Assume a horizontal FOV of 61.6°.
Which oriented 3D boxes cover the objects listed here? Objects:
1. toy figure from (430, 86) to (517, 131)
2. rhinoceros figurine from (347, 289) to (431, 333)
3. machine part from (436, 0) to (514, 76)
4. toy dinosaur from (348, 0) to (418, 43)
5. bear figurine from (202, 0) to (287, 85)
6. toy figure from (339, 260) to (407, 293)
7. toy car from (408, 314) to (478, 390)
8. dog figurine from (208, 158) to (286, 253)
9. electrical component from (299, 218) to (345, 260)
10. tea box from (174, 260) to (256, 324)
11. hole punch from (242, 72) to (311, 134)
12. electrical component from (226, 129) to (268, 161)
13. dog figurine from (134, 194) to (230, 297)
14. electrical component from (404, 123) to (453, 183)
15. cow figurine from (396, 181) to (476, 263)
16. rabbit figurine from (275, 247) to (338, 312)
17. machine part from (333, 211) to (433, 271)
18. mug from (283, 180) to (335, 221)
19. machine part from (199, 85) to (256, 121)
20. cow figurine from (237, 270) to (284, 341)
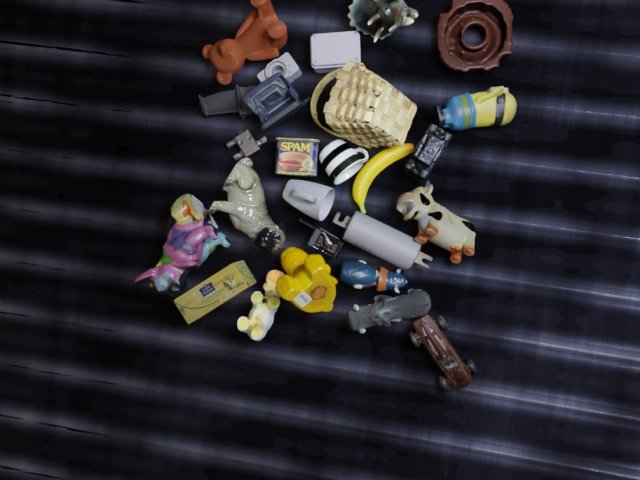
[{"bbox_3d":[0.343,-0.285,1.195,0.180,0.082,0.089,-15,109,-1],"label":"toy figure"},{"bbox_3d":[0.156,0.163,1.212,0.190,0.112,0.073,-12,93,-1],"label":"rhinoceros figurine"},{"bbox_3d":[0.344,-0.453,1.202,0.179,0.056,0.179,0,92,7],"label":"machine part"},{"bbox_3d":[0.105,-0.612,1.194,0.192,0.131,0.405,-29,80,0],"label":"toy dinosaur"},{"bbox_3d":[-0.177,-0.453,1.227,0.196,0.132,0.120,-26,85,0],"label":"bear figurine"},{"bbox_3d":[0.123,0.084,1.241,0.155,0.058,0.064,12,99,1],"label":"toy figure"},{"bbox_3d":[0.278,0.254,1.208,0.089,0.053,0.202,-31,107,11],"label":"toy car"},{"bbox_3d":[-0.143,-0.078,1.257,0.190,0.121,0.172,29,98,-9],"label":"dog figurine"},{"bbox_3d":[-0.003,-0.004,1.243,0.119,0.075,0.047,28,94,1],"label":"electrical component"},{"bbox_3d":[-0.244,0.120,1.263,0.170,0.098,0.068,-33,89,5],"label":"tea box"},{"bbox_3d":[-0.103,-0.311,1.224,0.142,0.116,0.092,-36,94,10],"label":"hole punch"},{"bbox_3d":[-0.174,-0.231,1.283,0.094,0.021,0.063,-30,87,7],"label":"electrical component"},{"bbox_3d":[-0.336,0.021,1.247,0.219,0.108,0.191,-37,75,0],"label":"dog figurine"},{"bbox_3d":[0.236,-0.190,1.181,0.058,0.134,0.115,29,97,6],"label":"electrical component"},{"bbox_3d":[0.259,-0.047,1.200,0.195,0.085,0.127,29,54,-7],"label":"cow figurine"},{"bbox_3d":[-0.027,0.078,1.220,0.122,0.173,0.162,-48,130,6],"label":"rabbit figurine"},{"bbox_3d":[0.141,0.002,1.225,0.243,0.079,0.079,26,94,4],"label":"machine part"},{"bbox_3d":[-0.034,-0.098,1.233,0.107,0.109,0.080,22,99,19],"label":"mug"},{"bbox_3d":[-0.219,-0.323,1.278,0.139,0.039,0.084,-4,96,5],"label":"machine part"},{"bbox_3d":[-0.125,0.155,1.261,0.068,0.098,0.167,25,75,11],"label":"cow figurine"}]
